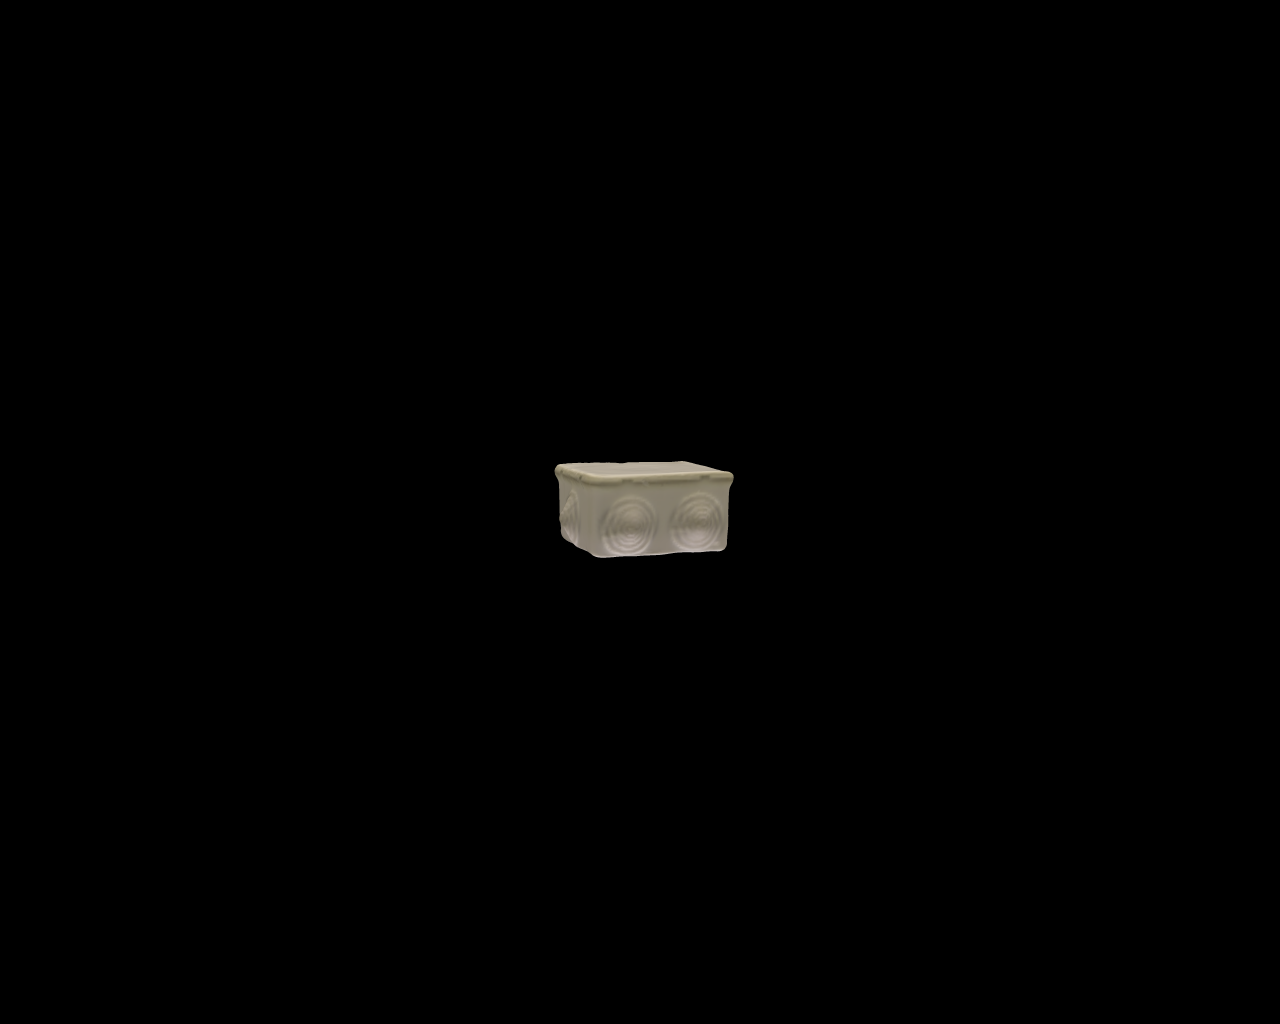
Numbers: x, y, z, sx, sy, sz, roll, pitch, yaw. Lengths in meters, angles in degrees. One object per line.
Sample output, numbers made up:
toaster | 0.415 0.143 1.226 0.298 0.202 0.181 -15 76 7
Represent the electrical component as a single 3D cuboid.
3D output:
electrical component | 0.001 -0.003 0.650 0.100 0.048 0.100 -2 8 -18
